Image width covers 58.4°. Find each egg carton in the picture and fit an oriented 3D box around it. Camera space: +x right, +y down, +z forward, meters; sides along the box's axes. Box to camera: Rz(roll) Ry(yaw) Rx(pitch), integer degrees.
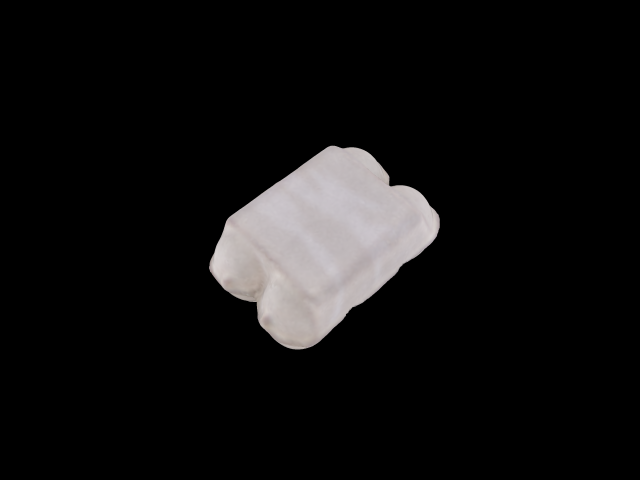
[{"bbox_3d":[0.004,0.001,0.400,0.150,0.069,0.107,-39,66,-22],"label":"egg carton"}]
